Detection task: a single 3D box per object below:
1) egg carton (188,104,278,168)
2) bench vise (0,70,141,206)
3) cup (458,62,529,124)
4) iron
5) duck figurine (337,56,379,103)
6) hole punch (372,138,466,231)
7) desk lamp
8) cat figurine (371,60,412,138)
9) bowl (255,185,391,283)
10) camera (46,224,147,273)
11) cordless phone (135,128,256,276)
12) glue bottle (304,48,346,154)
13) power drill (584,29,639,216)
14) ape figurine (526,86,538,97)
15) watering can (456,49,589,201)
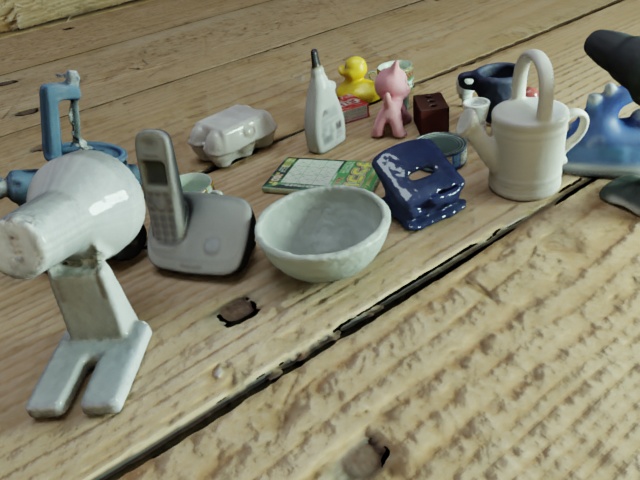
[{"bbox_3d":[-0.156,-0.190,1.033,0.107,0.069,0.151,24,46,39],"label":"egg carton"},{"bbox_3d":[-0.388,-0.129,0.858,0.121,0.220,0.208,20,43,36],"label":"bench vise"},{"bbox_3d":[0.300,-0.252,1.002,0.117,0.095,0.092,5,36,19],"label":"cup"},{"bbox_3d":[0.458,-0.171,0.807,0.258,0.142,0.118,-3,34,8],"label":"iron"},{"bbox_3d":[0.080,-0.332,1.176,0.104,0.086,0.078,17,41,32],"label":"duck figurine"},{"bbox_3d":[0.138,-0.080,0.787,0.109,0.091,0.100,-23,37,-20],"label":"hole punch"},{"bbox_3d":[-0.249,0.035,0.593,0.118,0.214,0.203,-6,34,4],"label":"desk lamp"},{"bbox_3d":[0.128,-0.261,1.032,0.067,0.118,0.128,2,35,15],"label":"cat figurine"},{"bbox_3d":[0.007,0.003,0.710,0.167,0.075,0.167,-6,34,4],"label":"bowl"},{"bbox_3d":[-0.317,-0.019,0.789,0.136,0.101,0.143,21,44,36],"label":"camera"},{"bbox_3d":[-0.161,-0.048,0.722,0.147,0.185,0.094,4,36,18],"label":"cordless phone"},{"bbox_3d":[0.002,-0.239,0.978,0.037,0.173,0.078,23,45,38],"label":"glue bottle"},{"bbox_3d":[0.415,-0.139,0.709,0.076,0.209,0.228,-25,37,-22],"label":"power drill"},{"bbox_3d":[0.334,-0.203,0.926,0.076,0.092,0.078,13,39,28],"label":"ape figurine"},{"bbox_3d":[0.277,-0.158,0.779,0.173,0.194,0.100,-22,36,-18],"label":"watering can"}]
